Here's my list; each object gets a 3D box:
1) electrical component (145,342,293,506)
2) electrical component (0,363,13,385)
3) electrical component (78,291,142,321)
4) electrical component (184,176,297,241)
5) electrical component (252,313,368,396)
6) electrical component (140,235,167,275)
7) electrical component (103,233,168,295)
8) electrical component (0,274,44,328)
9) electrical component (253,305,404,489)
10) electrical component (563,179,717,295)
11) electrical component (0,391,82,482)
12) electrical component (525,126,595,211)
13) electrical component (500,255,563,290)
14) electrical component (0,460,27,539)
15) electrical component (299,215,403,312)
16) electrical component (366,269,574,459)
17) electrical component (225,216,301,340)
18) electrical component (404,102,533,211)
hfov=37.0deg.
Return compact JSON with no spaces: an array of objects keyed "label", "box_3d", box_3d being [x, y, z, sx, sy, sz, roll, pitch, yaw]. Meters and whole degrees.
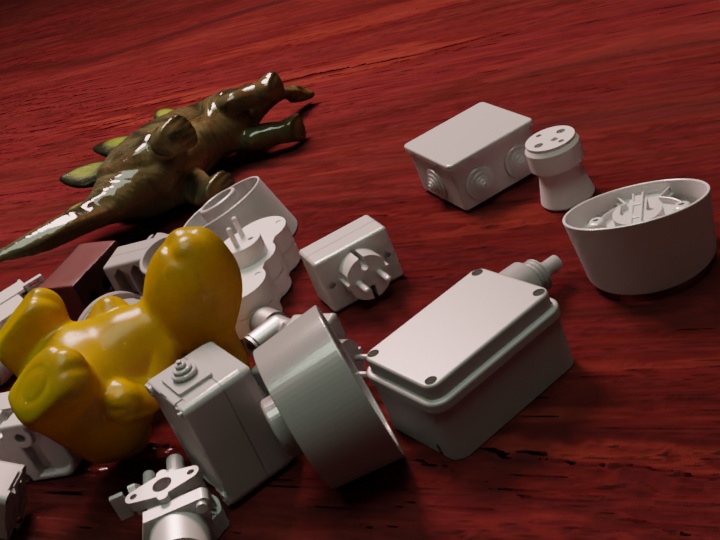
[{"label":"electrical component","box_3d":[-0.091,0.092,0.703,0.061,0.096,0.062,-34,29,-21]},{"label":"electrical component","box_3d":[-0.331,0.091,0.960,0.035,0.035,0.061,-1,38,37]},{"label":"electrical component","box_3d":[-0.183,0.060,0.852,0.051,0.080,0.080,14,45,43]},{"label":"electrical component","box_3d":[-0.117,-0.042,1.026,0.099,0.064,0.099,-31,19,12]},{"label":"electrical component","box_3d":[-0.022,0.067,0.748,0.077,0.047,0.065,-4,33,33]},{"label":"electrical component","box_3d":[-0.156,0.006,0.942,0.044,0.065,0.044,-19,44,20]},{"label":"electrical component","box_3d":[-0.192,-0.010,1.017,0.066,0.047,0.076,-13,29,20]},{"label":"electrical component","box_3d":[-0.327,0.046,1.031,0.081,0.042,0.064,-36,33,-21]},{"label":"electrical component","box_3d":[-0.026,0.083,0.663,0.060,0.108,0.108,-31,27,-1]},{"label":"electrical component","box_3d":[0.192,-0.029,0.735,0.099,0.064,0.099,-18,28,10]},{"label":"electrical component","box_3d":[-0.251,0.122,0.820,0.095,0.053,0.059,-12,29,21]},{"label":"electrical component","box_3d":[0.160,-0.082,0.864,0.045,0.055,0.045,-18,28,10]},{"label":"electrical component","box_3d":[0.118,0.009,0.758,0.061,0.035,0.035,-33,28,-23]},{"label":"electrical component","box_3d":[-0.268,0.157,0.752,0.064,0.081,0.042,10,33,0]},{"label":"electrical component","box_3d":[0.000,0.000,0.850,0.066,0.047,0.077,-29,27,-12]},{"label":"electrical component","box_3d":[0.070,0.056,0.685,0.113,0.057,0.078,-36,30,-23]},{"label":"electrical component","box_3d":[-0.095,-0.010,0.912,0.052,0.073,0.138,-14,29,17]},{"label":"electrical component","box_3d":[0.101,-0.100,0.950,0.100,0.048,0.100,-30,28,-13]}]
